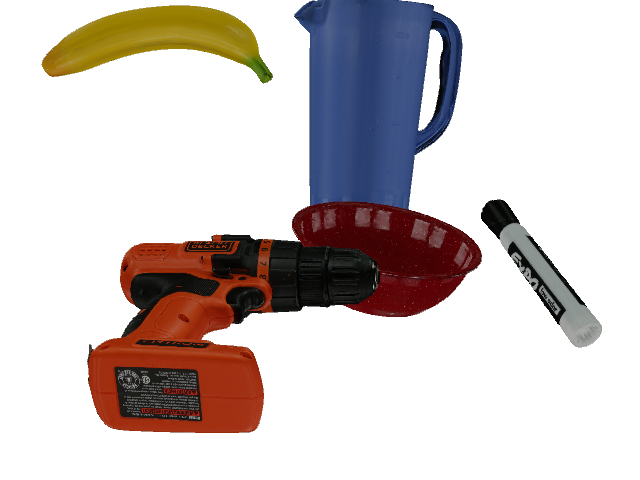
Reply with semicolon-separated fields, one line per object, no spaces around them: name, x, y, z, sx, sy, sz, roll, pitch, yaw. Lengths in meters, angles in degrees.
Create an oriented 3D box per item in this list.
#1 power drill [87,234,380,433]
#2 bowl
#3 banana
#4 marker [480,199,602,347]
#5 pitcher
power drill;-0.058;0.053;0.694;0.184;0.057;0.187;-1;22;9
bowl;0.052;0.020;0.900;0.162;0.055;0.162;8;21;-3
banana;-0.140;-0.174;0.928;0.197;0.069;0.037;0;-33;-3
marker;0.126;0.015;0.625;0.020;0.020;0.121;0;38;-24
pitcher;0.058;-0.140;1.153;0.149;0.243;0.144;8;11;25
